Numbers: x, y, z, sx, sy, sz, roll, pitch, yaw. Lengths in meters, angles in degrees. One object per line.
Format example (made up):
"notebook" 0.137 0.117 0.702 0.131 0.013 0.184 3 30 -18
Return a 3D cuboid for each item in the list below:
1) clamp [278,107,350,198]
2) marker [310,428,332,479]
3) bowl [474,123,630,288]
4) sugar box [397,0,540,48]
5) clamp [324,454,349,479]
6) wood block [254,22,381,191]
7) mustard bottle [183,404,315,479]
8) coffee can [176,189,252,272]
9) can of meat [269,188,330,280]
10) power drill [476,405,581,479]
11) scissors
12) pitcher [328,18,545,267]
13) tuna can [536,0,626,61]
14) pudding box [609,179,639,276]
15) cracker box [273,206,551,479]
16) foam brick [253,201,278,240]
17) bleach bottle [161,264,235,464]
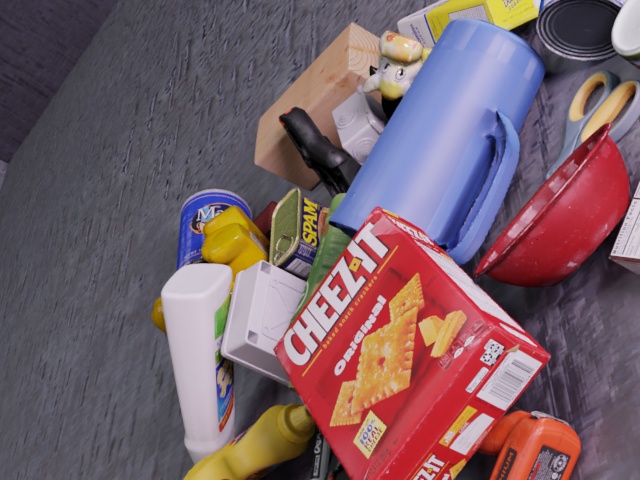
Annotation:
"clamp" -0.002 -0.105 1.241 0.039 0.120 0.172 -30 59 -13
"marker" 0.005 0.206 1.097 0.020 0.020 0.121 -35 37 46
"bowl" 0.195 -0.015 0.851 0.162 0.055 0.162 -49 -3 -4
"sugar box" 0.165 -0.243 1.136 0.093 0.048 0.176 -29 17 -23
"clamp" 0.070 0.154 0.999 0.210 0.036 0.164 -51 28 20
"wood block" 0.011 -0.165 1.357 0.206 0.090 0.090 -41 33 40
"mustard bottle" -0.065 0.225 1.137 0.192 0.096 0.058 -41 76 38
"coffee can" -0.146 0.012 1.477 0.103 0.102 0.140 -47 30 32
"can of meat" -0.008 0.002 1.241 0.058 0.083 0.102 -43 31 37
"power drill" 0.104 0.175 0.852 0.188 0.057 0.184 24 91 54
"scissors" 0.215 -0.075 0.962 0.202 0.016 0.096 -48 27 29
"pitcher" 0.125 -0.085 1.026 0.243 0.149 0.145 -62 -14 -4
"tuna can" 0.238 -0.201 0.955 0.086 0.086 0.033 -28 40 52
"pudding box" 0.271 -0.016 0.771 0.114 0.039 0.090 8 75 66
"cracker box" 0.061 0.090 0.855 0.164 0.072 0.214 -54 33 10
"foam brick" -0.063 -0.001 1.391 0.078 0.053 0.051 -45 31 37
"bleach bottle" -0.131 0.161 1.236 0.102 0.068 0.251 -58 -34 -66
